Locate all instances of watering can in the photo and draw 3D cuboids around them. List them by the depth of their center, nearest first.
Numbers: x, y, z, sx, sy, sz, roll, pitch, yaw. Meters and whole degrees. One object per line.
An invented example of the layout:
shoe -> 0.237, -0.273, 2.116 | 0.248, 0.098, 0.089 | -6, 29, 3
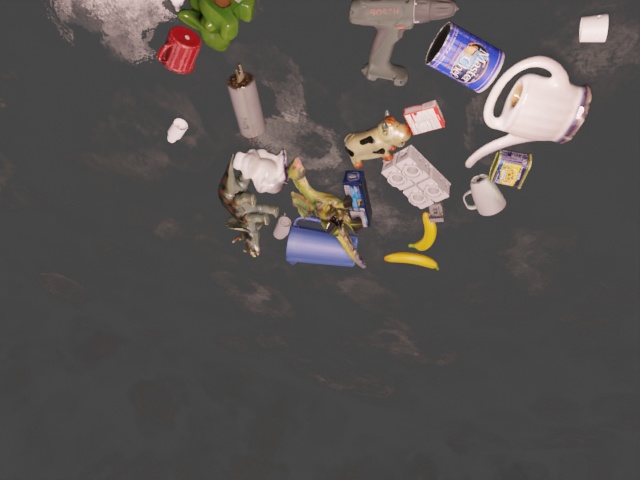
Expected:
watering can -> 0.497, -0.284, 1.239 | 0.224, 0.106, 0.339 | 13, -38, 1

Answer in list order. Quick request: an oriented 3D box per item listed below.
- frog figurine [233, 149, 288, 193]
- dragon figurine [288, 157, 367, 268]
frog figurine -> -0.179, -0.207, 1.539 | 0.159, 0.138, 0.122 | -1, -8, -9
dragon figurine -> 0.005, -0.083, 1.645 | 0.123, 0.402, 0.245 | -39, 37, -20
